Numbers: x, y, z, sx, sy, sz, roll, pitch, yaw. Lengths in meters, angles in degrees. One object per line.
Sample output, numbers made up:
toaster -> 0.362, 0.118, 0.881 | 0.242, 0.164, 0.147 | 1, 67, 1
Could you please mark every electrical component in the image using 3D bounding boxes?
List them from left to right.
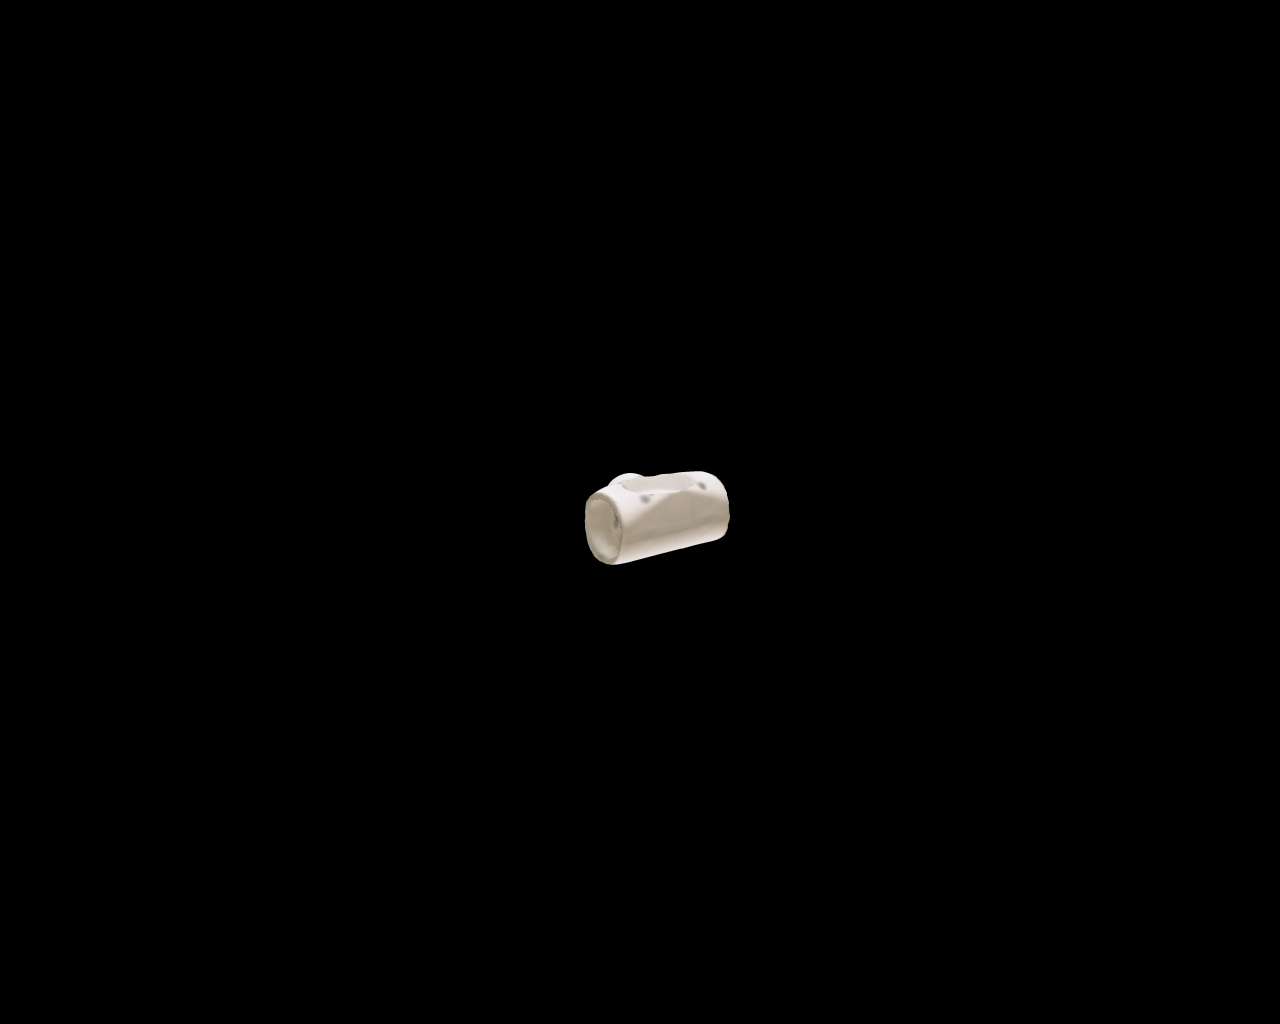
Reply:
electrical component -> 0.001, -0.003, 0.650 | 0.077, 0.044, 0.079 | -12, 23, -31
